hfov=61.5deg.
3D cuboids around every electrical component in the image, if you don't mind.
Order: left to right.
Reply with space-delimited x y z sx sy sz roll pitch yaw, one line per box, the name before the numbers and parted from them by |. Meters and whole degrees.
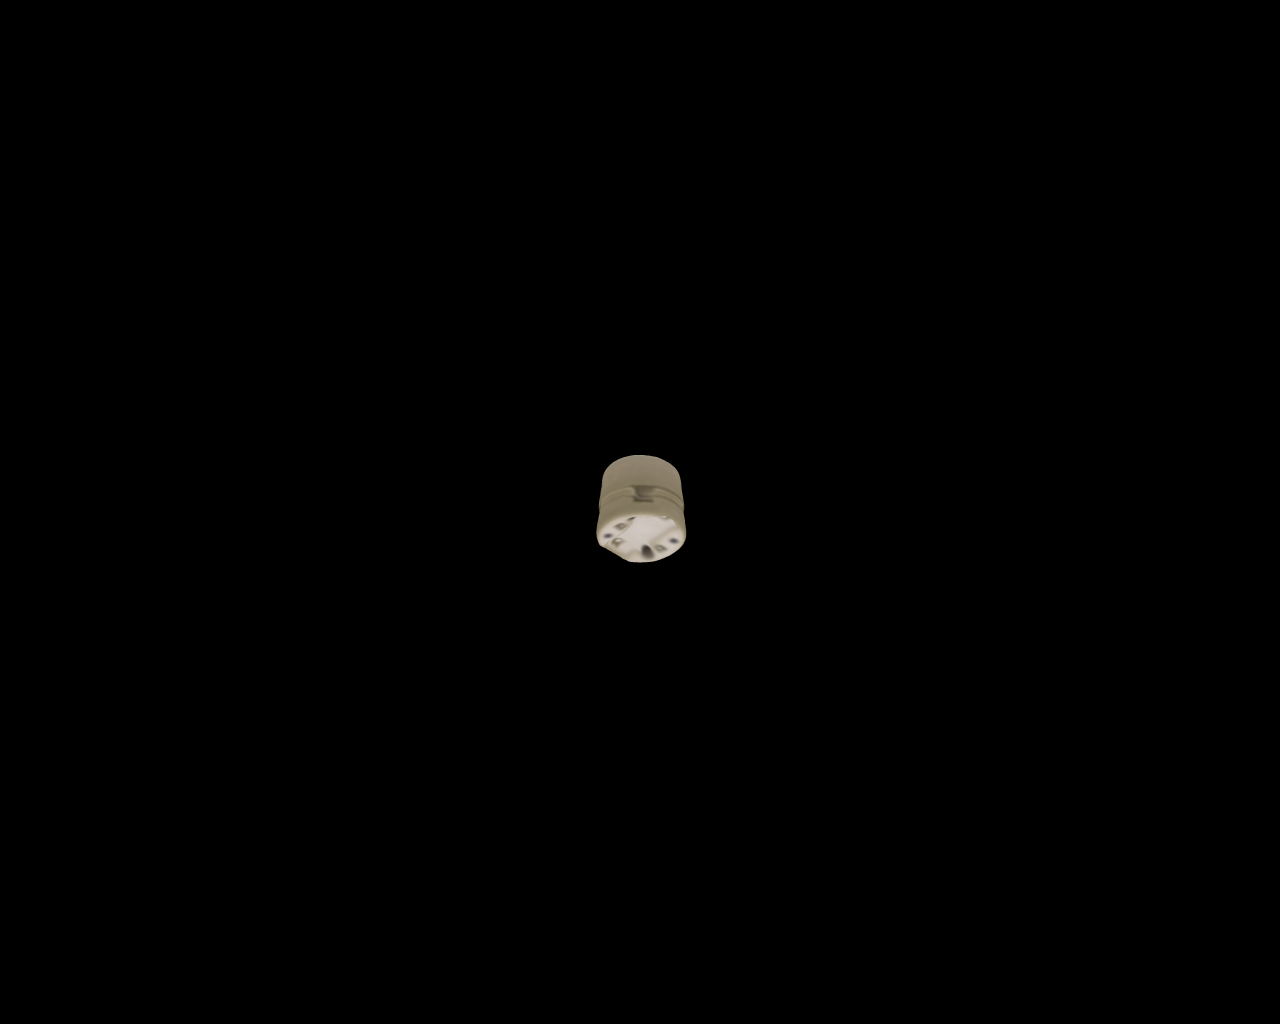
electrical component | 0.001 -0.003 0.650 0.055 0.047 0.055 0 -36 0
